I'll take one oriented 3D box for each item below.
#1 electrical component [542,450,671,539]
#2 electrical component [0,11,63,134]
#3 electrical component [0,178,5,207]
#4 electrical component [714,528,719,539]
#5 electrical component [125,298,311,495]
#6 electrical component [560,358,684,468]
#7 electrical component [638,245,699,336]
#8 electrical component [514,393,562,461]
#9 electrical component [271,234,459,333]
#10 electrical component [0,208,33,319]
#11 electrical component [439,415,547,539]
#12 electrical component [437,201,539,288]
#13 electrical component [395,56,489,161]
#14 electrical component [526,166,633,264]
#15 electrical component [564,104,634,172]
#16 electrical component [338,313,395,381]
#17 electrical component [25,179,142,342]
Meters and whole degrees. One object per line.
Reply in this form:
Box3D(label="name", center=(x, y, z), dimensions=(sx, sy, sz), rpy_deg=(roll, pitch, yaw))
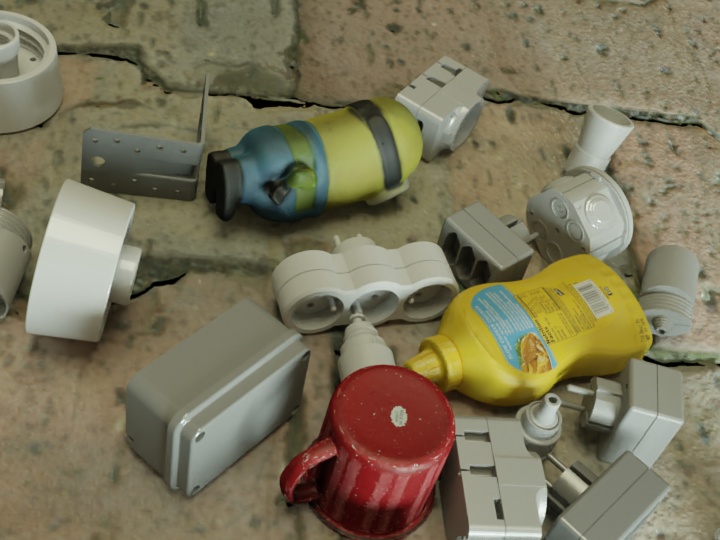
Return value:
Box3D(label="electrical component", center=(0.148, 0.153, 0.719), dimensions=(0.076, 0.047, 0.083), rpy_deg=(41, 51, 22))
Box3D(label="electrical component", center=(-0.301, -0.170, 0.885), dimensions=(0.108, 0.060, 0.108), rpy_deg=(7, 47, -8))
Box3D(label="electrical component", center=(-0.289, -0.054, 0.797), dimensions=(0.046, 0.040, 0.040), rpy_deg=(7, 47, -16))
Box3D(label="electrical component", center=(0.283, 0.188, 0.689), dimensions=(0.048, 0.099, 0.099), rpy_deg=(11, 45, -23))
Box3D(label="electrical component", center=(-0.091, 0.082, 0.699), dimensions=(0.057, 0.078, 0.113), rpy_deg=(36, 49, 22))
Box3D(label="electrical component", center=(0.181, 0.098, 0.765), dimensions=(0.077, 0.065, 0.047), rpy_deg=(15, 46, -1))
Box3D(label="electrical component", center=(0.248, 0.022, 0.869), dimensions=(0.043, 0.043, 0.081), rpy_deg=(21, 46, 4))
Box3D(label="electrical component", center=(0.124, 0.107, 0.744), dimensions=(0.035, 0.061, 0.035), rpy_deg=(8, 47, -8))
Box3D(label="electrical component", center=(0.000, 0.000, 0.816), dimensions=(0.138, 0.052, 0.073), rpy_deg=(-5, 50, -19))
Box3D(label="electrical component", center=(-0.257, -0.008, 0.760), dimensions=(0.043, 0.043, 0.081), rpy_deg=(12, 46, -4))
Box3D(label="electrical component", center=(0.087, 0.145, 0.707), dimensions=(0.056, 0.050, 0.089), rpy_deg=(4, 47, -11))
Box3D(label="electrical component", center=(0.112, -0.021, 0.868), dimensions=(0.077, 0.047, 0.065), rpy_deg=(-28, 60, -32))
Box3D(label="electrical component", center=(0.074, -0.144, 0.969), dimensions=(0.056, 0.050, 0.089), rpy_deg=(33, 48, 15))
Box3D(label="electrical component", center=(0.180, -0.041, 0.885), dimensions=(0.051, 0.080, 0.080), rpy_deg=(-25, 59, -27))
Box3D(label="electrical component", center=(0.211, -0.110, 0.965), dimensions=(0.044, 0.065, 0.044), rpy_deg=(18, 29, -10))
Box3D(label="electrical component", center=(0.004, 0.064, 0.766), dimensions=(0.040, 0.040, 0.078), rpy_deg=(1, 48, -15))
Box3D(label="electrical component", center=(-0.183, -0.002, 0.734), dimensions=(0.060, 0.108, 0.108), rpy_deg=(15, 46, -10))
